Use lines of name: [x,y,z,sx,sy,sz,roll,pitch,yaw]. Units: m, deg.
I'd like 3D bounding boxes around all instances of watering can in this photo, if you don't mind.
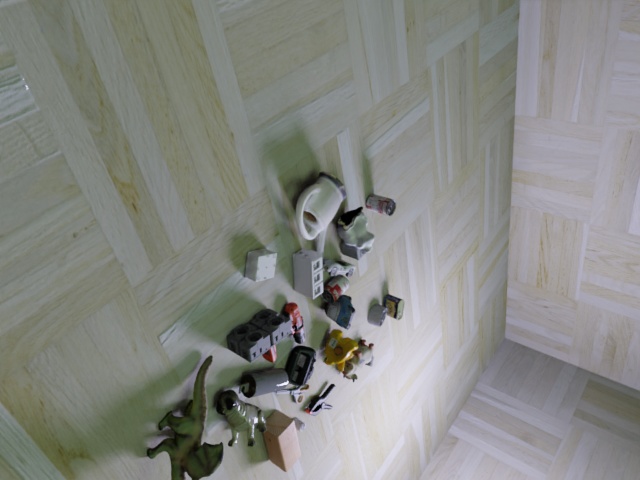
watering can: [0.005,-0.089,1.758,0.227,0.105,0.340,-57,152,-20]

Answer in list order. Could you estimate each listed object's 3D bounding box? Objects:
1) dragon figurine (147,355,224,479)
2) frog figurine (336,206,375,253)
dragon figurine: [-0.342,0.558,1.449,0.121,0.244,0.412,29,83,-49]
frog figurine: [0.139,-0.030,1.924,0.156,0.122,0.140,55,42,-32]
